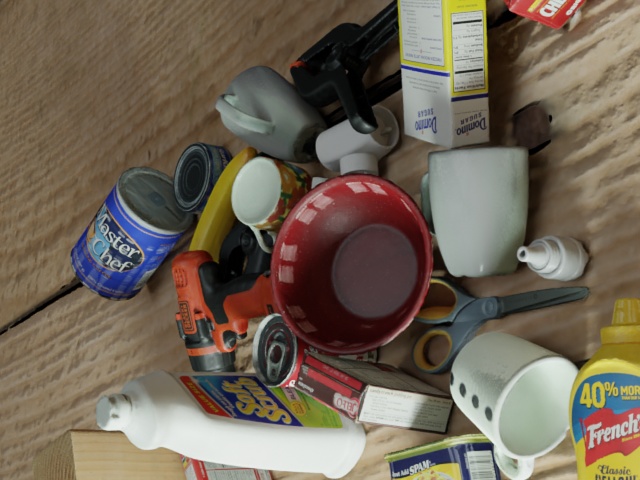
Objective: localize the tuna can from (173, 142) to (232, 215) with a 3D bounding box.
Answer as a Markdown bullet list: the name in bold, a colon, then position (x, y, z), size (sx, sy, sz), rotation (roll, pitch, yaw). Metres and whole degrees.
- **tuna can**: position (-0.140, -0.072, 1.267), size (0.086, 0.033, 0.086), rotation (-16, 69, 50)

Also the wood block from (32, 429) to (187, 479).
- **wood block**: position (-0.183, 0.256, 1.118), size (0.091, 0.205, 0.090), rotation (-38, 55, 41)

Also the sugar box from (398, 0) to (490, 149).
- **sugar box**: position (0.105, -0.173, 0.917), size (0.093, 0.048, 0.176), rotation (-146, 47, -64)

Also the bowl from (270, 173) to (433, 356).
- **bowl**: position (0.037, 0.024, 0.953), size (0.162, 0.055, 0.162), rotation (-6, 78, 29)

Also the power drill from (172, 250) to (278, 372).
- **power drill**: position (-0.078, 0.097, 1.116), size (0.188, 0.057, 0.184), rotation (-6, 100, 45)

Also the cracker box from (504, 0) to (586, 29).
- **cracker box**: position (0.186, -0.308, 0.875), size (0.164, 0.071, 0.214), rotation (-48, 48, 35)

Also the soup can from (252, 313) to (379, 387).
- **soup can**: position (-0.004, 0.106, 1.005), size (0.069, 0.102, 0.068), rotation (-14, 72, 50)

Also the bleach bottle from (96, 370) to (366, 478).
- **bleach bottle**: position (-0.082, 0.166, 0.972), size (0.068, 0.250, 0.103), rotation (-58, 43, 26)

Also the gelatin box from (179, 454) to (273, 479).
- **gelatin box**: position (-0.094, 0.243, 1.102), size (0.030, 0.089, 0.073), rotation (-52, 46, 34)

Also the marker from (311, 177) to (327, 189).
- **marker**: position (-0.007, 0.001, 1.012), size (0.020, 0.020, 0.121), rotation (6, 87, 52)

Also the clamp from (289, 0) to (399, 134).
- **clamp**: position (0.026, -0.167, 1.046), size (0.210, 0.036, 0.164), rotation (-5, 57, 58)

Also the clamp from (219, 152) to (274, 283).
- **clamp**: position (-0.070, -0.010, 1.163), size (0.172, 0.039, 0.120), rotation (-49, 48, 29)

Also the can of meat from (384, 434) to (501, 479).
- **can of meat**: position (0.106, 0.211, 0.884), size (0.102, 0.057, 0.084), rotation (-28, 64, 46)

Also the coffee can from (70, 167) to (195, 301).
- **coffee can**: position (-0.232, -0.007, 1.317), size (0.140, 0.102, 0.103), rotation (-49, 48, 35)

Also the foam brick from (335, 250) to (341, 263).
- **foam brick**: position (0.015, -0.002, 1.044), size (0.053, 0.051, 0.078), rotation (-27, 62, 42)

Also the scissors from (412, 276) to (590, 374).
- **scissors**: position (0.140, 0.076, 0.902), size (0.202, 0.016, 0.096), rotation (8, 90, 52)

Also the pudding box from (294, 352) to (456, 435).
- **pudding box**: position (0.048, 0.133, 0.926), size (0.090, 0.113, 0.039), rotation (22, 97, 51)

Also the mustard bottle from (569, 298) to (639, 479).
- **mustard bottle**: position (0.221, 0.137, 0.752), size (0.096, 0.058, 0.191), rotation (-12, 73, 50)

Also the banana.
- **banana**: position (-0.114, -0.018, 1.216), size (0.198, 0.037, 0.070), rotation (-68, 24, 10)
